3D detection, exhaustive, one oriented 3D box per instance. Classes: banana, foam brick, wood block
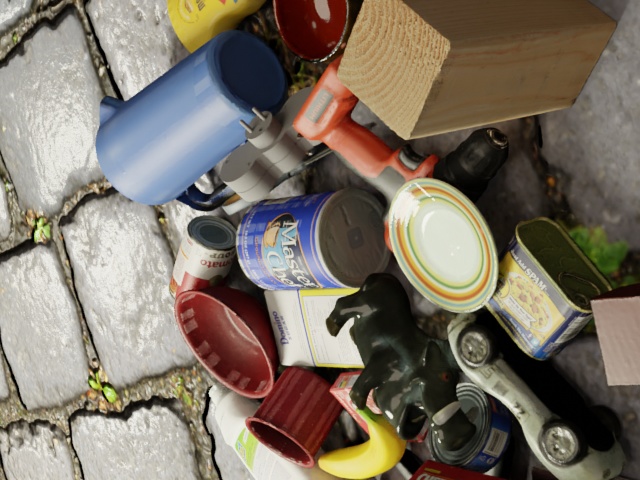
[{"bbox_3d":[0.051,0.221,1.136,0.069,0.037,0.198,36,148,7],"label":"banana"},{"bbox_3d":[0.265,0.077,0.883,0.051,0.052,0.078,-8,95,50],"label":"foam brick"},{"bbox_3d":[0.127,-0.152,0.851,0.091,0.205,0.090,47,132,29],"label":"wood block"}]

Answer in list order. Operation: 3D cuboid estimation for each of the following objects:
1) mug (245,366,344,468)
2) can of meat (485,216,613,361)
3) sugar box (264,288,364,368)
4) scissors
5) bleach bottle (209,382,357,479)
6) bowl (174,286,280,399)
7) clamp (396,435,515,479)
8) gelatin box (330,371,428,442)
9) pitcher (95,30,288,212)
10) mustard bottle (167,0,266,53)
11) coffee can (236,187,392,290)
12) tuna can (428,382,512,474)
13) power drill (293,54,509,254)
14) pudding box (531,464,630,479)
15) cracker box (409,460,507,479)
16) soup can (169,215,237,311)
[{"bbox_3d":[-0.031,0.199,1.217,0.093,0.081,0.117,44,153,-19],"label":"mug"},{"bbox_3d":[0.197,0.045,0.949,0.102,0.057,0.084,54,138,24],"label":"can of meat"},{"bbox_3d":[0.015,0.092,1.179,0.177,0.048,0.093,-3,101,52],"label":"sugar box"},{"bbox_3d":[-0.022,-0.087,1.175,0.202,0.096,0.016,-30,105,20],"label":"scissors"},{"bbox_3d":[-0.053,0.254,1.294,0.251,0.067,0.103,43,131,35],"label":"bleach bottle"},{"bbox_3d":[-0.100,0.111,1.285,0.162,0.055,0.162,30,142,26],"label":"bowl"},{"bbox_3d":[0.164,0.293,1.077,0.165,0.036,0.210,-35,71,48],"label":"clamp"},{"bbox_3d":[0.065,0.178,1.130,0.073,0.030,0.089,-13,123,49],"label":"gelatin box"},{"bbox_3d":[-0.140,-0.134,1.235,0.243,0.149,0.145,-27,64,46],"label":"pitcher"},{"bbox_3d":[-0.099,-0.289,1.181,0.192,0.058,0.096,-34,72,48],"label":"mustard bottle"},{"bbox_3d":[-0.007,0.001,1.131,0.141,0.102,0.103,-4,98,49],"label":"coffee can"},{"bbox_3d":[0.145,0.184,1.036,0.086,0.033,0.086,-38,40,40],"label":"tuna can"},{"bbox_3d":[0.073,-0.091,1.015,0.188,0.057,0.185,48,136,9],"label":"power drill"},{"bbox_3d":[0.247,0.256,0.968,0.114,0.039,0.090,4,105,48],"label":"pudding box"},{"bbox_3d":[0.167,0.323,0.986,0.164,0.072,0.214,6,116,35],"label":"cracker box"},{"bbox_3d":[-0.143,0.028,1.322,0.069,0.068,0.102,45,131,30],"label":"soup can"}]
